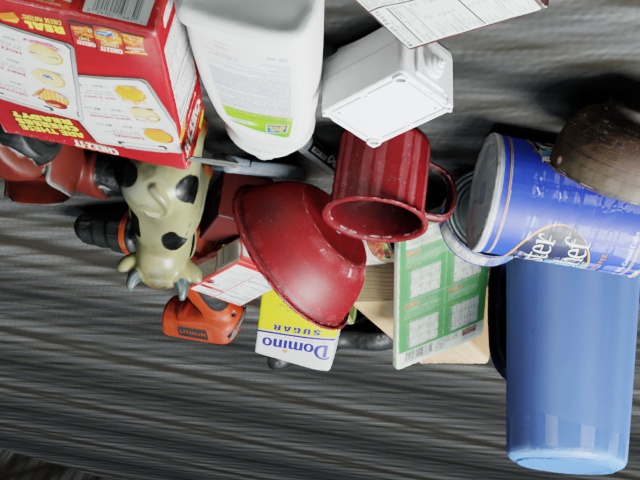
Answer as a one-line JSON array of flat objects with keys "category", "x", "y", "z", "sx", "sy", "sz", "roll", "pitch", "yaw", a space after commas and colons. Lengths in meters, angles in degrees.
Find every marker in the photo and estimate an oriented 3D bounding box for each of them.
[{"category": "marker", "x": 0.011, "y": -0.070, "z": 0.992, "sx": 0.020, "sy": 0.020, "sz": 0.121, "roll": -7, "pitch": 153, "yaw": 34}]

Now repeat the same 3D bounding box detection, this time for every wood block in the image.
[{"category": "wood block", "x": 0.117, "y": 0.063, "z": 1.180, "sx": 0.090, "sy": 0.091, "sz": 0.206, "roll": -3, "pitch": 154, "yaw": 27}]

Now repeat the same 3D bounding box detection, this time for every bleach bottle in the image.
[{"category": "bleach bottle", "x": -0.051, "y": -0.126, "z": 0.826, "sx": 0.102, "sy": 0.068, "sz": 0.251, "roll": 16, "pitch": 161, "yaw": 3}]

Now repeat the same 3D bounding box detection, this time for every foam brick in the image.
[{"category": "foam brick", "x": -0.086, "y": -0.030, "z": 1.081, "sx": 0.051, "sy": 0.053, "sz": 0.078, "roll": 15, "pitch": 157, "yaw": -16}]

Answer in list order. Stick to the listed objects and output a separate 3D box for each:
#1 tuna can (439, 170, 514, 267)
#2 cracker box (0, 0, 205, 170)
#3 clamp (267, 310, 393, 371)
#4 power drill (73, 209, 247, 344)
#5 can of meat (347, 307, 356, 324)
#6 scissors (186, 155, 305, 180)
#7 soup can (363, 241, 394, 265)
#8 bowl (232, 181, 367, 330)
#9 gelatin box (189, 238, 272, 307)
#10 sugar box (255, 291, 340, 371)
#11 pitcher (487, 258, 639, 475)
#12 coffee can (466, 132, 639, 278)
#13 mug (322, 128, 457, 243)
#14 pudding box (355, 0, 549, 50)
[{"category": "tuna can", "x": 0.152, "y": -0.020, "z": 0.973, "sx": 0.086, "sy": 0.086, "sz": 0.034, "roll": 10, "pitch": 160, "yaw": -3}, {"category": "cracker box", "x": -0.180, "y": -0.143, "z": 0.811, "sx": 0.164, "sy": 0.072, "sz": 0.214, "roll": 13, "pitch": 159, "yaw": 4}, {"category": "clamp", "x": 0.035, "y": 0.115, "z": 1.318, "sx": 0.210, "sy": 0.164, "sz": 0.036, "roll": -2, "pitch": 112, "yaw": 10}, {"category": "power drill", "x": -0.174, "y": 0.038, "z": 1.216, "sx": 0.185, "sy": 0.057, "sz": 0.187, "roll": 7, "pitch": 143, "yaw": 26}, {"category": "can of meat", "x": -0.005, "y": 0.065, "z": 1.277, "sx": 0.084, "sy": 0.057, "sz": 0.102, "roll": 1, "pitch": 157, "yaw": 13}, {"category": "scissors", "x": -0.088, "y": -0.068, "z": 0.947, "sx": 0.096, "sy": 0.016, "sz": 0.201, "roll": 9, "pitch": -177, "yaw": 32}, {"category": "soup can", "x": 0.045, "y": -0.006, "z": 1.070, "sx": 0.102, "sy": 0.068, "sz": 0.068, "roll": -10, "pitch": 151, "yaw": 39}, {"category": "bowl", "x": -0.006, "y": 0.001, "z": 0.977, "sx": 0.055, "sy": 0.162, "sz": 0.161, "roll": -36, "pitch": 139, "yaw": 20}, {"category": "gelatin box", "x": -0.084, "y": 0.034, "z": 1.112, "sx": 0.073, "sy": 0.030, "sz": 0.089, "roll": 22, "pitch": 144, "yaw": -39}, {"category": "sugar box", "x": -0.019, "y": 0.070, "z": 1.191, "sx": 0.093, "sy": 0.048, "sz": 0.176, "roll": 15, "pitch": 133, "yaw": 6}, {"category": "pitcher", "x": 0.229, "y": 0.094, "z": 1.011, "sx": 0.145, "sy": 0.243, "sz": 0.149, "roll": 4, "pitch": 162, "yaw": 10}, {"category": "coffee can", "x": 0.205, "y": -0.029, "z": 0.907, "sx": 0.140, "sy": 0.103, "sz": 0.103, "roll": 10, "pitch": 158, "yaw": -3}, {"category": "mug", "x": 0.065, "y": -0.050, "z": 0.937, "sx": 0.117, "sy": 0.081, "sz": 0.093, "roll": 12, "pitch": 158, "yaw": -7}, {"category": "pudding box", "x": 0.079, "y": -0.172, "z": 0.693, "sx": 0.114, "sy": 0.039, "sz": 0.089, "roll": -8, "pitch": 153, "yaw": 39}]
